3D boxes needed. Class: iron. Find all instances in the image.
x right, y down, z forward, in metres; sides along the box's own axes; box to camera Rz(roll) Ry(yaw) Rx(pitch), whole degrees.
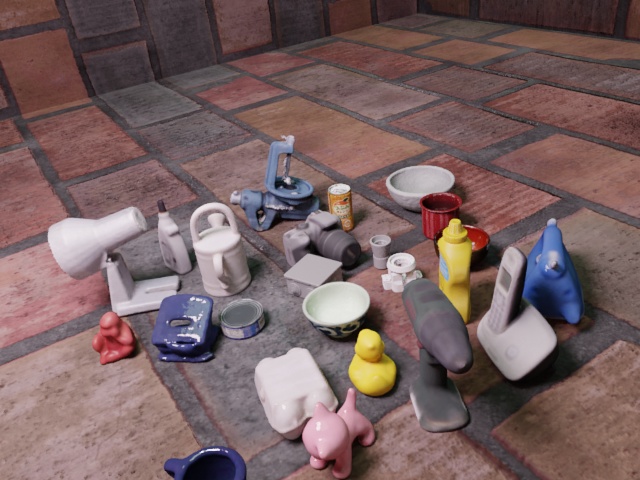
[{"bbox_3d":[0.420,0.037,1.047,0.118,0.142,0.258,4,33,18],"label":"iron"}]

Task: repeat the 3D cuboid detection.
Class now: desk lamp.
[{"bbox_3d":[-0.409,0.040,1.153,0.203,0.214,0.117,-10,31,-4],"label":"desk lamp"}]

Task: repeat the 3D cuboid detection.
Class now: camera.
[{"bbox_3d":[0.011,0.004,1.229,0.143,0.101,0.136,-26,35,-27],"label":"camera"}]

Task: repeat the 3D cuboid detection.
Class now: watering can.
[{"bbox_3d":[-0.212,0.008,1.181,0.101,0.194,0.172,-22,34,-23],"label":"watering can"}]

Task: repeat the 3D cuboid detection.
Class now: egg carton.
[{"bbox_3d":[-0.041,0.234,0.891,0.107,0.069,0.150,-17,32,-16],"label":"egg carton"}]

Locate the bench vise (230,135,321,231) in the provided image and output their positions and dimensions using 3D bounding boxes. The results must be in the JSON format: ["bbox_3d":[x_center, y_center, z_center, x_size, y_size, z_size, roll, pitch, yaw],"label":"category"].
[{"bbox_3d":[-0.109,-0.132,1.365,0.208,0.220,0.121,-20,33,-20],"label":"bench vise"}]

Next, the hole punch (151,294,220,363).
[{"bbox_3d":[-0.243,0.159,1.038,0.108,0.091,0.101,-1,32,10],"label":"hole punch"}]

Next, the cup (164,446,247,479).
[{"bbox_3d":[-0.144,0.327,0.735,0.117,0.095,0.092,7,34,23],"label":"cup"}]

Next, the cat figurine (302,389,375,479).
[{"bbox_3d":[0.020,0.261,0.787,0.067,0.118,0.128,12,36,30],"label":"cat figurine"}]

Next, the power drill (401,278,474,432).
[{"bbox_3d":[0.169,0.168,0.819,0.075,0.209,0.229,-9,31,-2],"label":"power drill"}]

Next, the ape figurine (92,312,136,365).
[{"bbox_3d":[-0.376,0.172,1.045,0.077,0.092,0.076,8,35,25],"label":"ape figurine"}]

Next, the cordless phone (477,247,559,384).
[{"bbox_3d":[0.312,0.116,0.897,0.094,0.185,0.147,-13,31,-9],"label":"cordless phone"}]

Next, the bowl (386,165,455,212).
[{"bbox_3d":[0.246,-0.117,1.404,0.167,0.075,0.167,-5,31,4],"label":"bowl"}]

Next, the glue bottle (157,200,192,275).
[{"bbox_3d":[-0.329,-0.010,1.257,0.037,0.173,0.077,-32,39,-34],"label":"glue bottle"}]

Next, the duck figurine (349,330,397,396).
[{"bbox_3d":[0.083,0.190,0.921,0.077,0.086,0.104,-9,31,-2],"label":"duck figurine"}]
